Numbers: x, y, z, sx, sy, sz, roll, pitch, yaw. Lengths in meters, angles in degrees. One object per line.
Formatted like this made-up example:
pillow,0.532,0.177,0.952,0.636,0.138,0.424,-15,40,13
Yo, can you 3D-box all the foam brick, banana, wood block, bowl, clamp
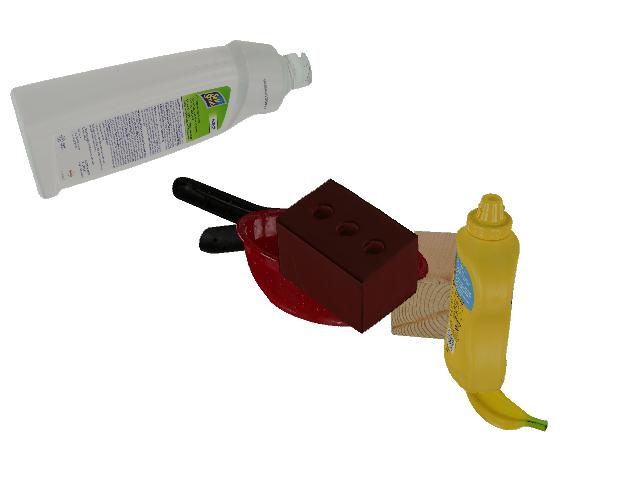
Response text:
foam brick,0.017,0.010,0.674,0.078,0.051,0.052,35,55,29
banana,0.203,0.172,1.268,0.069,0.037,0.198,10,24,-15
wood block,0.170,0.064,1.628,0.091,0.090,0.206,4,22,13
bowl,0.005,0.027,0.879,0.162,0.055,0.162,11,18,-4
clamp,-0.048,-0.009,1.107,0.209,0.036,0.164,14,19,-16

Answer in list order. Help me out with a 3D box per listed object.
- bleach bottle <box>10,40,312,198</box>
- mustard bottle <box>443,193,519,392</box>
bleach bottle,-0.129,-0.113,0.917,0.250,0.068,0.102,-16,-31,-13
mustard bottle,0.152,0.043,1.005,0.058,0.192,0.096,-2,32,-3
